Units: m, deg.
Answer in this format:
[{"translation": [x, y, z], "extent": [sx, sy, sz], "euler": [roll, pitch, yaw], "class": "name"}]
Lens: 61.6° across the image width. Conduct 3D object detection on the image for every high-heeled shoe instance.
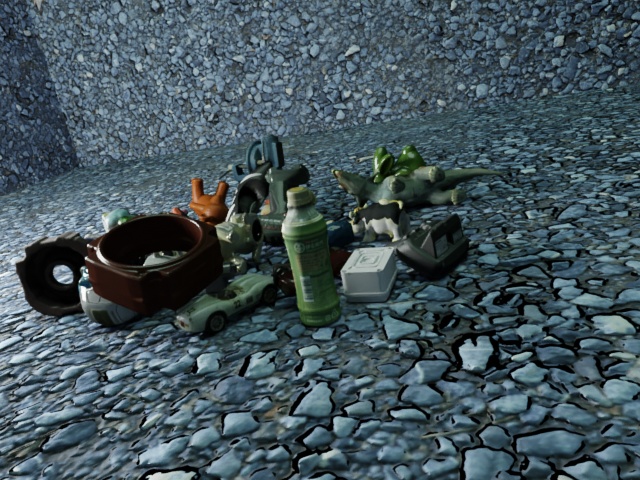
[{"translation": [-0.182, -0.117, 1.433], "extent": [0.086, 0.248, 0.145], "euler": [27, -12, -12], "class": "high-heeled shoe"}]

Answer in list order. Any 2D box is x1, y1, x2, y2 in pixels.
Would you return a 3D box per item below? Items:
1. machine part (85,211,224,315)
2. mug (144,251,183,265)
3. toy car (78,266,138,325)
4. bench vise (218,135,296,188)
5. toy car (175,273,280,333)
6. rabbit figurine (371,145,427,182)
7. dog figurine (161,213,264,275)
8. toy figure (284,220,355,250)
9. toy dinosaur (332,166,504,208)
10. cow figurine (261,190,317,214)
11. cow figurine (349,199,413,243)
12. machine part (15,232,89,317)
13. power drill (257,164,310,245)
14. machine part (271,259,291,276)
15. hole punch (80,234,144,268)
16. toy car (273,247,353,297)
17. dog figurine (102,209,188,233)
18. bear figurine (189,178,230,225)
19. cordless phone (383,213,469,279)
[{"translation": [-0.292, 0.032, 0.959], "extent": [0.202, 0.087, 0.201], "euler": [15, 35, 26], "class": "machine part"}, {"translation": [-0.296, 0.063, 1.096], "extent": [0.107, 0.109, 0.081], "euler": [6, 13, 9], "class": "mug"}, {"translation": [-0.393, 0.113, 1.022], "extent": [0.162, 0.109, 0.103], "euler": [6, 45, 14], "class": "toy car"}, {"translation": [-0.177, -0.198, 1.605], "extent": [0.241, 0.223, 0.129], "euler": [2, 27, 34], "class": "bench vise"}, {"translation": [-0.156, 0.107, 0.952], "extent": [0.202, 0.056, 0.074], "euler": [-26, 24, -37], "class": "toy car"}, {"translation": [0.204, -0.174, 1.467], "extent": [0.170, 0.158, 0.121], "euler": [-28, 31, -5], "class": "rabbit figurine"}, {"translation": [-0.234, 0.002, 1.183], "extent": [0.191, 0.121, 0.172], "euler": [0, 16, 22], "class": "dog figurine"}, {"translation": [-0.002, -0.003, 1.179], "extent": [0.155, 0.057, 0.064], "euler": [-10, 49, -2], "class": "toy figure"}, {"translation": [0.233, -0.133, 1.360], "extent": [0.405, 0.131, 0.192], "euler": [-7, 18, -8], "class": "toy dinosaur"}, {"translation": [-0.083, -0.085, 1.439], "extent": [0.127, 0.085, 0.195], "euler": [-3, 18, 41], "class": "cow figurine"}, {"translation": [0.120, -0.046, 1.183], "extent": [0.168, 0.098, 0.068], "euler": [8, 32, 43], "class": "cow figurine"}, {"translation": [-0.524, 0.068, 1.100], "extent": [0.179, 0.179, 0.056], "euler": [-11, 17, -1], "class": "machine part"}, {"translation": [-0.068, -0.079, 1.296], "extent": [0.232, 0.086, 0.207], "euler": [-4, 64, 14], "class": "power drill"}, {"translation": [-0.050, 0.050, 1.090], "extent": [0.084, 0.039, 0.139], "euler": [-9, 19, 23], "class": "machine part"}, {"translation": [-0.465, 0.052, 1.187], "extent": [0.116, 0.142, 0.092], "euler": [-1, 42, 4], "class": "hole punch"}, {"translation": [0.002, 0.060, 0.998], "extent": [0.089, 0.053, 0.202], "euler": [10, 20, 36], "class": "toy car"}, {"translation": [-0.416, -0.024, 1.334], "extent": [0.219, 0.108, 0.191], "euler": [-22, -22, -27], "class": "dog figurine"}, {"translation": [-0.309, -0.106, 1.553], "extent": [0.120, 0.131, 0.196], "euler": [6, 5, -22], "class": "bear figurine"}, {"translation": [0.175, 0.017, 1.027], "extent": [0.184, 0.088, 0.146], "euler": [-8, 16, 44], "class": "cordless phone"}]
